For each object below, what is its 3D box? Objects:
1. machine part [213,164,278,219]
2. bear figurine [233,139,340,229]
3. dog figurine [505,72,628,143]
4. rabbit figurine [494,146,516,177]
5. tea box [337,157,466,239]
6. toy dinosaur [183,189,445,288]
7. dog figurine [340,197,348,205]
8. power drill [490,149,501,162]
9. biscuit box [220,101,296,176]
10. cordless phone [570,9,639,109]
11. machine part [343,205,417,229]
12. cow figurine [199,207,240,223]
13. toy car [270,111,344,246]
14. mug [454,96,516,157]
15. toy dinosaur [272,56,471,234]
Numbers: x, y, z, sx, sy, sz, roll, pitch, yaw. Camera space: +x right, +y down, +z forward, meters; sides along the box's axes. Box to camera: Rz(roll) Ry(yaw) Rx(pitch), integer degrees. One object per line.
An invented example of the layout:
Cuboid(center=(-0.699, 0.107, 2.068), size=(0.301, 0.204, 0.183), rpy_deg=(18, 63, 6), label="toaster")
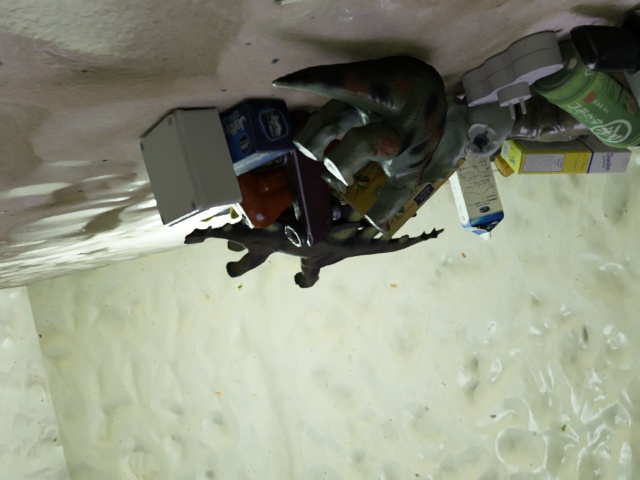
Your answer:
Cuboid(center=(-0.143, -0.089, 0.995), size=(0.243, 0.079, 0.079), rpy_deg=(-12, 179, -6), label="machine part")
Cuboid(center=(-0.048, -0.108, 0.799), size=(0.196, 0.132, 0.120), rpy_deg=(-38, 171, -10), label="bear figurine")
Cuboid(center=(0.355, -0.188, 0.795), size=(0.191, 0.121, 0.172), rpy_deg=(-12, 179, -15), label="dog figurine")
Cuboid(center=(0.383, -0.198, 0.972), size=(0.163, 0.122, 0.173), rpy_deg=(-5, 162, 20), label="rabbit figurine")
Cuboid(center=(0.122, -0.098, 0.812), size=(0.169, 0.098, 0.068), rpy_deg=(-46, 137, 0), label="tea box")
Cuboid(center=(-0.002, -0.003, 0.948), size=(0.471, 0.105, 0.198), rpy_deg=(3, 147, -29), label="toy dinosaur")
Cuboid(center=(0.082, -0.130, 1.061), size=(0.192, 0.108, 0.219), rpy_deg=(-14, -178, -1), label="dog figurine")
Cuboid(center=(0.341, -0.200, 1.291), size=(0.207, 0.086, 0.232), rpy_deg=(-10, 178, 7), label="power drill")
Cuboid(center=(-0.117, -0.109, 0.657), size=(0.063, 0.059, 0.203), rpy_deg=(-13, 179, -43), label="biscuit box")
Cuboid(center=(0.341, -0.174, 0.569), size=(0.184, 0.146, 0.089), rpy_deg=(-16, 172, -37), label="cordless phone")
Cuboid(center=(0.106, -0.059, 1.095), size=(0.179, 0.056, 0.179), rpy_deg=(-11, -175, 1), label="machine part")
Cuboid(center=(-0.198, -0.081, 0.876), size=(0.167, 0.098, 0.068), rpy_deg=(-8, 135, -49), label="cow figurine")
Cuboid(center=(-0.020, -0.079, 0.720), size=(0.053, 0.201, 0.089), rpy_deg=(27, -126, 34), label="toy car")
Cuboid(center=(0.218, -0.166, 0.747), size=(0.080, 0.109, 0.107), rpy_deg=(-58, -178, 36), label="mug")
Cuboid(center=(0.081, -0.129, 0.591), size=(0.192, 0.131, 0.404), rpy_deg=(-50, 165, 0), label="toy dinosaur")
